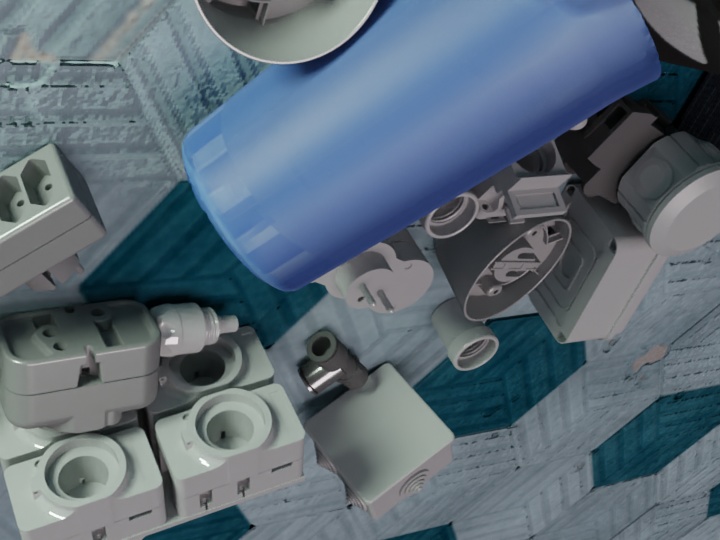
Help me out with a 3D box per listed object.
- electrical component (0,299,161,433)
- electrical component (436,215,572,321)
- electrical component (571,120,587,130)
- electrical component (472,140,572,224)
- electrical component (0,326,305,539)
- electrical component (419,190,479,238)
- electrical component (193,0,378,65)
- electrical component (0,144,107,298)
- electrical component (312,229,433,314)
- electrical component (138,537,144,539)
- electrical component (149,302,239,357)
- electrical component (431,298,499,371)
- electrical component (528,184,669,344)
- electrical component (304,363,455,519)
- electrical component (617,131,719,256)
[{"bbox_3d":[-0.176,0.061,0.670,0.095,0.053,0.059,-8,124,-28],"label":"electrical component"},{"bbox_3d":[0.106,-0.012,0.781,0.099,0.064,0.099,-19,142,-15],"label":"electrical component"},{"bbox_3d":[0.141,-0.119,0.701,0.043,0.043,0.062,-24,144,-10],"label":"electrical component"},{"bbox_3d":[0.099,-0.066,0.712,0.042,0.081,0.064,-5,159,-30],"label":"electrical component"},{"bbox_3d":[-0.142,0.112,0.719,0.186,0.105,0.060,-16,141,-19],"label":"electrical component"},{"bbox_3d":[0.051,-0.050,0.714,0.040,0.046,0.040,-19,142,-16],"label":"electrical component"},{"bbox_3d":[-0.040,-0.157,0.513,0.099,0.064,0.099,-19,141,-16],"label":"electrical component"},{"bbox_3d":[-0.181,-0.013,0.595,0.083,0.047,0.075,-31,143,-1],"label":"electrical component"},{"bbox_3d":[0.000,0.000,0.714,0.052,0.073,0.138,-46,141,20],"label":"electrical component"},{"bbox_3d":[-0.184,0.172,0.804,0.055,0.055,0.047,-16,138,-19],"label":"electrical component"},{"bbox_3d":[-0.110,0.038,0.715,0.061,0.035,0.035,-4,136,-35],"label":"electrical component"},{"bbox_3d":[0.082,0.050,0.851,0.040,0.046,0.040,-19,142,-16],"label":"electrical component"},{"bbox_3d":[0.182,-0.006,0.831,0.057,0.078,0.113,-5,136,-26],"label":"electrical component"},{"bbox_3d":[0.017,0.139,0.865,0.100,0.099,0.048,-35,149,-14],"label":"electrical component"},{"bbox_3d":[0.225,-0.053,0.750,0.080,0.051,0.080,-19,142,-16],"label":"electrical component"}]
